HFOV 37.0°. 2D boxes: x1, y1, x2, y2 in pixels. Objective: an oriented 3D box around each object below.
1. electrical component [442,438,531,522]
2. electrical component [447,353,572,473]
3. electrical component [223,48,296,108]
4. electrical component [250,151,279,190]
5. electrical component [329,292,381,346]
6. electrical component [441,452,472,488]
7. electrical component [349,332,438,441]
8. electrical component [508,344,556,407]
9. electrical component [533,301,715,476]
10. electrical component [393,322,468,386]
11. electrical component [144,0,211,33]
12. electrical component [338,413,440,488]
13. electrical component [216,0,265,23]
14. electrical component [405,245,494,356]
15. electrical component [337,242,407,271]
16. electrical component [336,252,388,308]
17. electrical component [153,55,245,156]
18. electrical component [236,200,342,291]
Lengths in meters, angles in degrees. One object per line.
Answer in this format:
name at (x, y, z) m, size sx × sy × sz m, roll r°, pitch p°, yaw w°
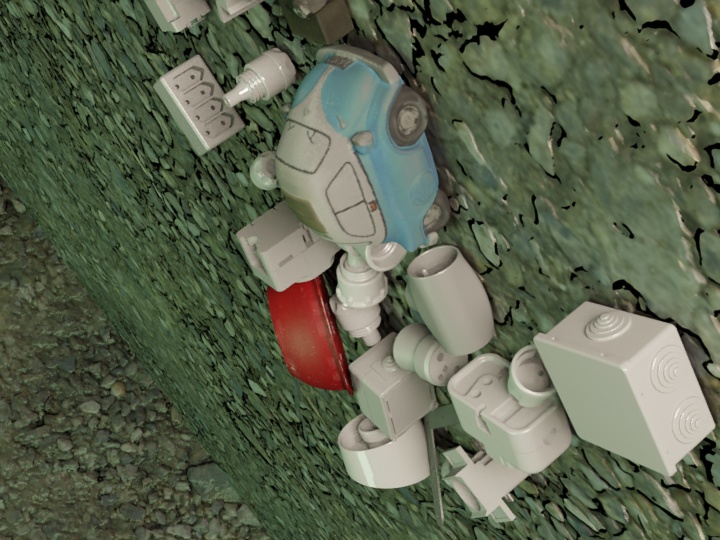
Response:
electrical component at (0.117, 0.188, 0.982) m, size 0.081 × 0.064 × 0.042 m, roll 53°, pitch 162°, yaw 4°
electrical component at (0.121, 0.118, 0.867) m, size 0.095 × 0.054 × 0.059 m, roll 31°, pitch 151°, yaw 48°
electrical component at (-0.083, -0.151, 0.869) m, size 0.035 × 0.061 × 0.035 m, roll 45°, pitch 160°, yaw 22°
electrical component at (-0.089, -0.093, 1.026) m, size 0.035 × 0.035 × 0.061 m, roll 56°, pitch 163°, yaw -6°
electrical component at (0.000, 0.045, 1.041) m, size 0.043 × 0.043 × 0.062 m, roll 23°, pitch 145°, yaw 56°
electrical component at (0.104, 0.199, 1.077) m, size 0.035 × 0.035 × 0.061 m, roll 51°, pitch 158°, yaw 8°
electrical component at (0.030, 0.108, 1.051) m, size 0.061 × 0.062 × 0.096 m, roll 39°, pitch 156°, yaw 36°
electrical component at (0.131, 0.081, 0.806) m, size 0.040 × 0.040 × 0.046 m, roll 48°, pitch 166°, yaw 16°
electrical component at (0.169, 0.072, 0.684) m, size 0.100 × 0.048 × 0.099 m, roll 18°, pitch 140°, yaw 60°
electrical component at (0.062, 0.074, 0.945) m, size 0.055 × 0.045 × 0.045 m, roll 23°, pitch 144°, yaw 56°
electrical component at (-0.166, -0.243, 0.938) m, size 0.081 × 0.042 × 0.063 m, roll 23°, pitch 148°, yaw 57°
electrical component at (0.028, 0.188, 1.145) m, size 0.099 × 0.099 × 0.064 m, roll 16°, pitch 132°, yaw 61°
electrical component at (-0.100, -0.232, 0.802) m, size 0.064 × 0.042 × 0.081 m, roll 46°, pitch 159°, yaw 31°
electrical component at (0.062, 0.020, 0.853) m, size 0.079 × 0.043 × 0.077 m, roll 22°, pitch 144°, yaw 57°
electrical component at (0.008, -0.029, 0.893) m, size 0.055 × 0.045 × 0.045 m, roll 34°, pitch 153°, yaw 46°
electrical component at (0.000, 0.000, 0.966) m, size 0.048 × 0.048 × 0.062 m, roll 39°, pitch 149°, yaw 37°
electrical component at (-0.164, -0.159, 1.066) m, size 0.083 × 0.047 × 0.076 m, roll 57°, pitch 160°, yaw -10°
electrical component at (-0.057, -0.027, 0.979) m, size 0.050 × 0.089 × 0.055 m, roll 33°, pitch 152°, yaw 46°
